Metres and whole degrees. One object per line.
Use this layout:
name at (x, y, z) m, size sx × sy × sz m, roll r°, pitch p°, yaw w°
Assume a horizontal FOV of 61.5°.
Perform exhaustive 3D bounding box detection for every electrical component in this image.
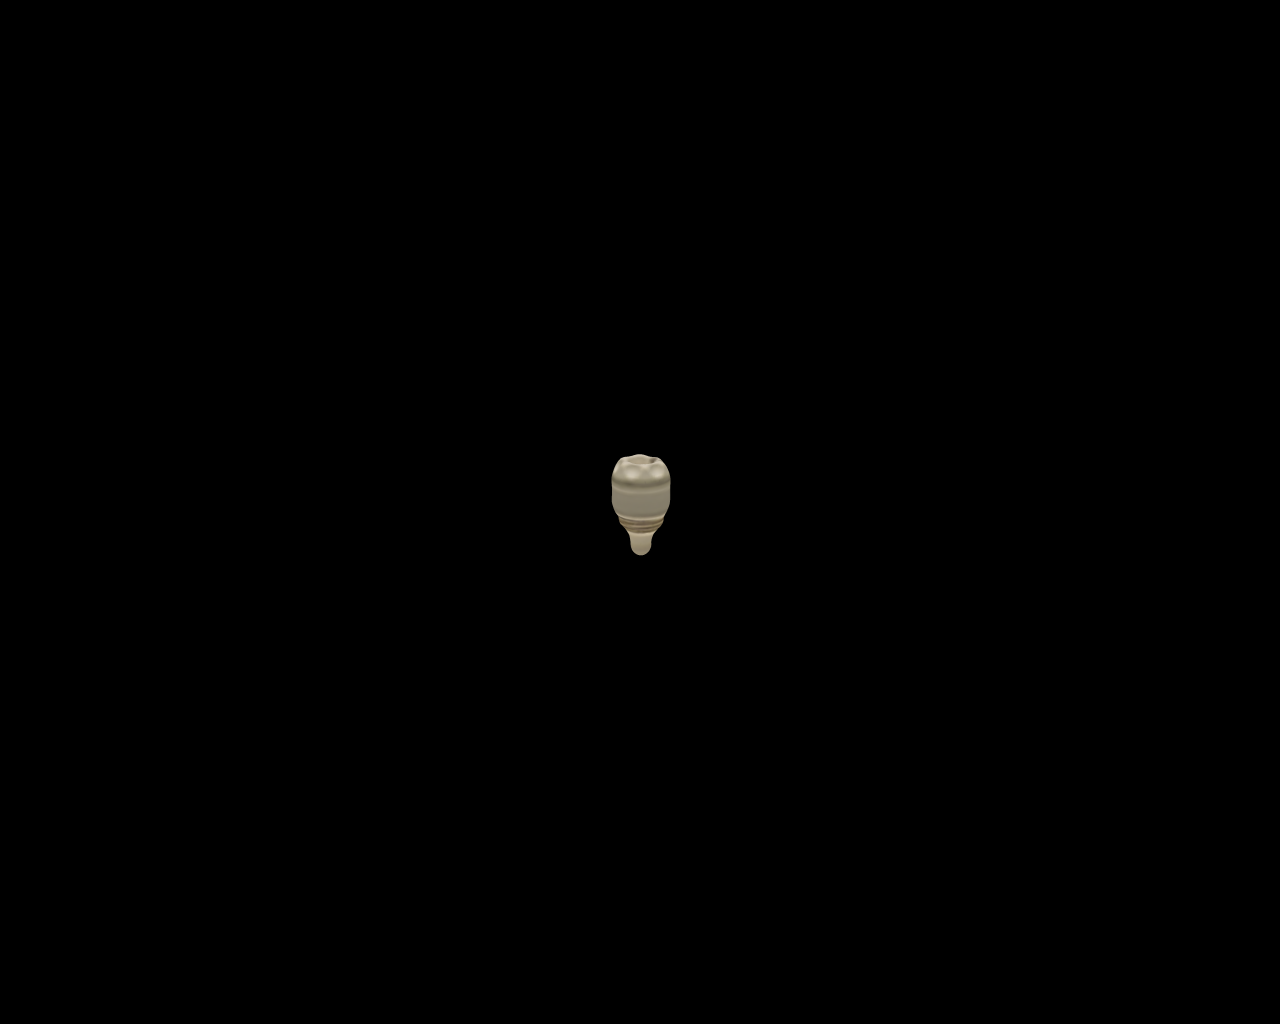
electrical component at (0.001, -0.003, 0.650) m, size 0.035 × 0.061 × 0.035 m, roll 0°, pitch 18°, yaw 0°
